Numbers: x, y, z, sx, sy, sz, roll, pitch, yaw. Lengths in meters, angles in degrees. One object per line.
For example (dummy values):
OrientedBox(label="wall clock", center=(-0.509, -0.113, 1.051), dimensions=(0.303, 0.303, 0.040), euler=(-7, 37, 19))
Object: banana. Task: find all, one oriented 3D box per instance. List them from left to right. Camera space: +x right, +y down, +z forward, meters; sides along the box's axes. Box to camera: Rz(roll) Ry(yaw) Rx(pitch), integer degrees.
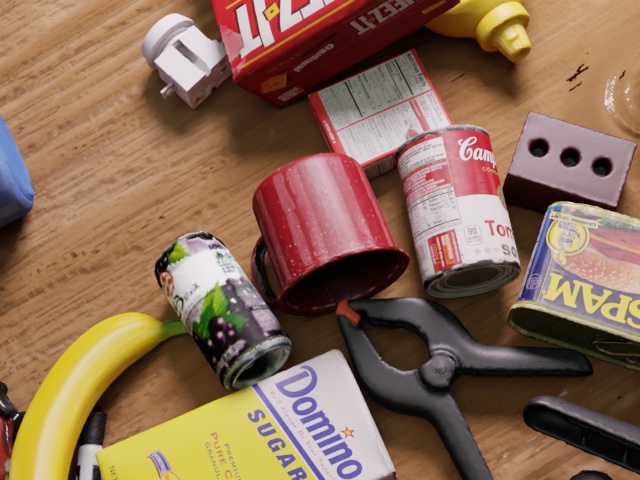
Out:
OrientedBox(label="banana", center=(-0.157, 0.110, 0.701), dimensions=(0.070, 0.037, 0.197), euler=(4, 43, 28))

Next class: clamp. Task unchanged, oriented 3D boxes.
OrientedBox(label="clamp", center=(0.080, 0.099, 0.705), dimensions=(0.171, 0.039, 0.120), euler=(22, 71, 15))
OrientedBox(label="clamp", center=(0.238, 0.159, 0.628), dimensions=(0.210, 0.036, 0.164), euler=(2, 42, -9))

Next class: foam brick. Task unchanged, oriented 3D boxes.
OrientedBox(label="foam brick", center=(0.171, -0.047, 0.738), dimensions=(0.078, 0.051, 0.053), euler=(18, 73, 13))

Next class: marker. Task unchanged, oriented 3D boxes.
OrientedBox(label="marker", center=(-0.156, 0.171, 0.718), dimensions=(0.020, 0.020, 0.121), euler=(-2, 70, 6))

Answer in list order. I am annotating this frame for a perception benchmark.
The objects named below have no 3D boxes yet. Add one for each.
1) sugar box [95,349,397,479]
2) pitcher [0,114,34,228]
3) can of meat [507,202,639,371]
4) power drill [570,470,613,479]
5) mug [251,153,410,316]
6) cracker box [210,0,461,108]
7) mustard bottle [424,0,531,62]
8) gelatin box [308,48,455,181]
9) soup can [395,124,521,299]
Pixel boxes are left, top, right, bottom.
OrientedBox(label="sugar box", center=(-0.048, 0.148, 0.699), dimensions=(0.176, 0.048, 0.093), euler=(-25, 69, -1))
OrientedBox(label="pitcher", center=(-0.338, -0.027, 0.765), dimensions=(0.242, 0.145, 0.149), euler=(-25, 81, -6))
OrientedBox(label="can of meat", center=(0.186, 0.029, 0.707), dimensions=(0.102, 0.057, 0.084), euler=(18, 70, 12))
OrientedBox(label="power drill", center=(0.100, 0.211, 0.616), dimensions=(0.187, 0.057, 0.184), euler=(15, 61, -15))
OrientedBox(label="mug", center=(-0.005, 0.001, 0.730), dimensions=(0.117, 0.093, 0.081), euler=(-38, 61, 34))
OrientedBox(label="cracker box", center=(-0.011, -0.232, 0.787), dimensions=(0.164, 0.072, 0.214), euler=(-27, 66, 26))
OrientedBox(label="mustard bottle", center=(0.101, -0.211, 0.803), dimensions=(0.096, 0.058, 0.192), euler=(-32, 70, 6))
OrientedBox(label="gelatin box", center=(0.046, -0.089, 0.782), dimensions=(0.089, 0.030, 0.073), euler=(-24, 68, 0))
OrientedBox(label="soup can", center=(0.093, -0.018, 0.729), dimensions=(0.068, 0.068, 0.102), euler=(-11, 70, 3))
